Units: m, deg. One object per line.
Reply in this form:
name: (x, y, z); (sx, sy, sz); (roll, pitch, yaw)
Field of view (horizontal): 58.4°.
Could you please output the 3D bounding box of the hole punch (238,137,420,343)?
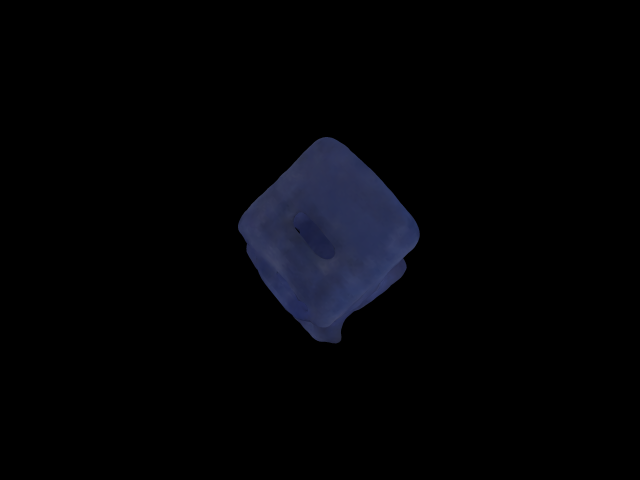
hole punch: (0.004, 0.001, 0.400); (0.101, 0.091, 0.108); (-36, 71, -15)
